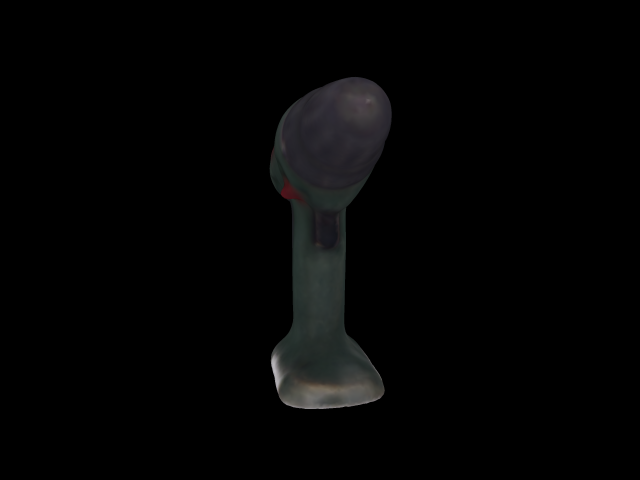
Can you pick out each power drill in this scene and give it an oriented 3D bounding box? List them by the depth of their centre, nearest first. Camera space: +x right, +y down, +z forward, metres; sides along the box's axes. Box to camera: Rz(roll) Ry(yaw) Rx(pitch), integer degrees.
[{"bbox_3d":[0.004,0.001,0.400,0.076,0.208,0.229,-2,12,-11],"label":"power drill"}]
